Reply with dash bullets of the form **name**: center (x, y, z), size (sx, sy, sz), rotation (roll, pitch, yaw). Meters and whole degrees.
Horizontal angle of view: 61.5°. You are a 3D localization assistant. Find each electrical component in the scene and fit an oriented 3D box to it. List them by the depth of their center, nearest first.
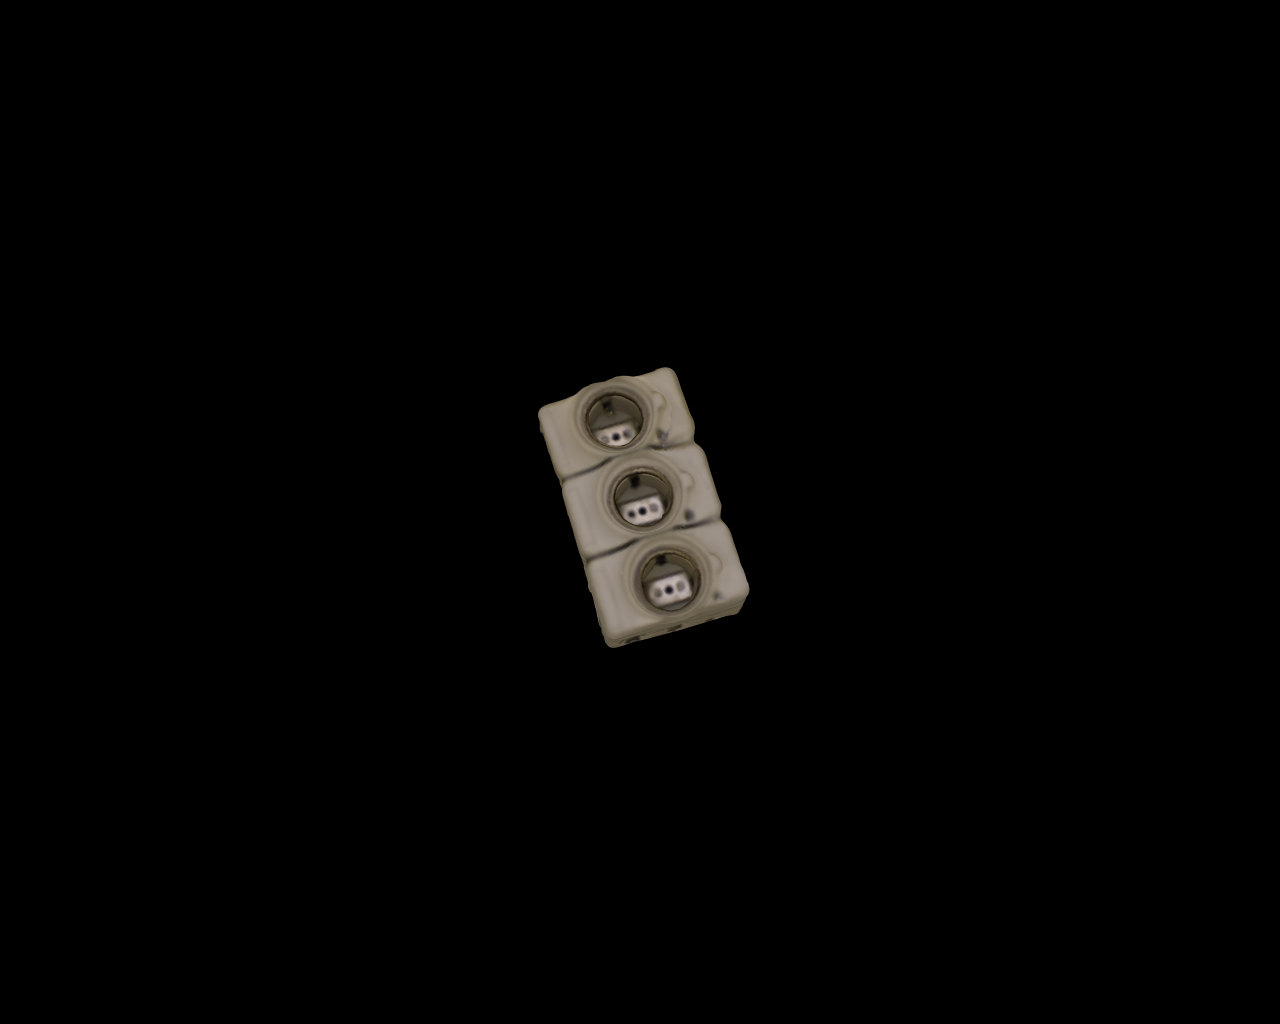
- **electrical component**: center (0.001, -0.003, 0.650), size (0.089, 0.150, 0.061), rotation (-17, -15, -5)
